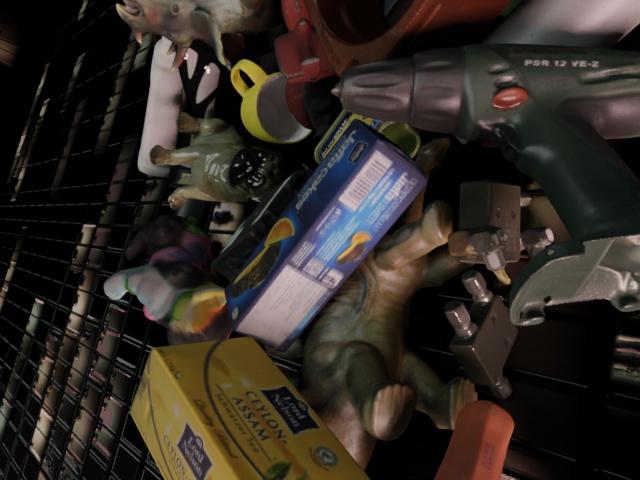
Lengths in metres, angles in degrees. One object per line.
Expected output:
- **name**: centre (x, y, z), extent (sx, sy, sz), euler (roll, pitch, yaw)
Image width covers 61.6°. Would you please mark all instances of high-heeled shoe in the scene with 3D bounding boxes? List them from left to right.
- **high-heeled shoe**: centre (-0.216, -0.193, 0.845), extent (0.248, 0.145, 0.086), euler (-48, 43, 21)

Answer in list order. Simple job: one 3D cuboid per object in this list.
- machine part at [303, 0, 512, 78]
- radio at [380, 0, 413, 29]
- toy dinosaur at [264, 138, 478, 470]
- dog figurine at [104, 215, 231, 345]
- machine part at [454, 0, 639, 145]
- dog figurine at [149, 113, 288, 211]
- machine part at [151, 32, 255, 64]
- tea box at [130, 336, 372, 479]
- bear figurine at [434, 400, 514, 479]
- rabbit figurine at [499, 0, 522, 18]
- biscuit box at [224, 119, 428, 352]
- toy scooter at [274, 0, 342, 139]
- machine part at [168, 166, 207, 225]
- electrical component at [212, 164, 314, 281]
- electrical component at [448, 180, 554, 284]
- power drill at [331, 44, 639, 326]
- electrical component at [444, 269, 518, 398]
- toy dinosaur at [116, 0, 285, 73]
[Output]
- **machine part**: centre (0.074, -0.248, 0.455), extent (0.201, 0.087, 0.201), euler (-47, 56, 48)
- **radio**: centre (0.058, -0.298, 0.641), extent (0.131, 0.073, 0.230), euler (-52, 41, 21)
- **toy dinosaur**: centre (0.032, 0.113, 0.474), extent (0.199, 0.105, 0.471), euler (-5, 61, 55)
- **dog figurine**: centre (-0.164, 0.055, 0.712), extent (0.219, 0.108, 0.191), euler (5, 58, 37)
- **machine part**: centre (0.195, -0.172, 0.426), extent (0.243, 0.079, 0.079), euler (-43, 46, 29)
- **dog figurine**: centre (-0.110, -0.111, 0.748), extent (0.191, 0.121, 0.172), euler (5, 50, 24)
- **machine part**: centre (-0.190, -0.338, 0.856), extent (0.179, 0.179, 0.056), euler (-4, 74, 48)
- **tea box**: centre (-0.052, 0.148, 0.379), extent (0.170, 0.098, 0.068), euler (39, 115, 37)
- **bear figurine**: centre (0.090, 0.224, 0.369), extent (0.120, 0.132, 0.195), euler (36, 138, 16)
- **rabbit figurine**: centre (0.187, -0.285, 0.459), extent (0.170, 0.121, 0.159), euler (34, 99, 34)
- **biscuit box**: centre (-0.001, -0.001, 0.458), extent (0.202, 0.059, 0.063), euler (-51, 30, 15)
- **toy scooter**: centre (-0.007, -0.180, 0.587), extent (0.075, 0.183, 0.135), euler (-13, 44, 3)
- **machine part**: centre (-0.211, -0.051, 0.852), extent (0.084, 0.039, 0.139), euler (7, 79, 25)
- **electrical component**: centre (-0.053, -0.006, 0.579), extent (0.134, 0.058, 0.115), euler (-34, 17, 54)
- **electrical component**: centre (0.139, -0.006, 0.407), extent (0.045, 0.102, 0.078), euler (6, 89, 46)
- **power drill**: centre (0.131, -0.051, 0.351), extent (0.085, 0.232, 0.207), euler (86, 178, -48)
- **electrical component**: centre (0.127, 0.073, 0.409), extent (0.021, 0.094, 0.063), euler (-13, 27, 48)
- **toy dinosaur**: centre (-0.074, -0.360, 0.748), extent (0.131, 0.405, 0.192), euler (37, 144, 18)
